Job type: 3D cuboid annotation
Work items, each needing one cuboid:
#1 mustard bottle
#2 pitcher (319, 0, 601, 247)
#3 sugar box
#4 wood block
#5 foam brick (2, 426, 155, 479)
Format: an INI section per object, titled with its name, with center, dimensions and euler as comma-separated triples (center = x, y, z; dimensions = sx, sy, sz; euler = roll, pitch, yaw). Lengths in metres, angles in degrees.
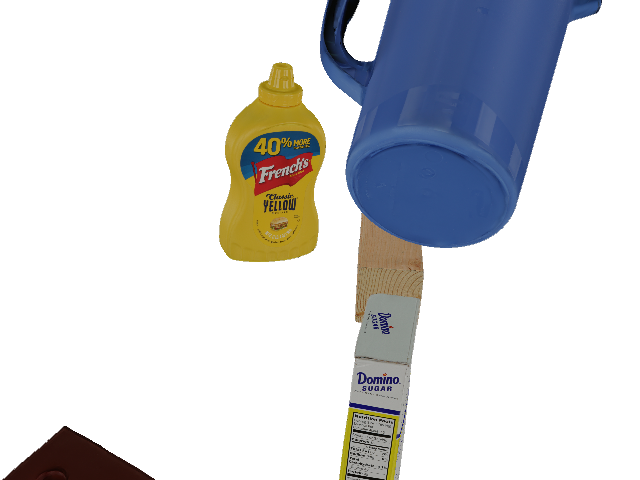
[mustard bottle]
center = -0.043, -0.075, 1.017
dimensions = 0.096, 0.192, 0.058
euler = -4, 28, -20
[pitcher]
center = 0.086, -0.119, 0.724
dimensions = 0.149, 0.242, 0.145
euler = -21, -53, 40
[sugar box]
center = 0.042, 0.137, 0.806
dimensions = 0.048, 0.176, 0.093
euler = 6, 27, 7
[wood block]
center = 0.101, 0.037, 1.576
dimensions = 0.091, 0.090, 0.206
euler = 4, 25, 1
[foam brick]
center = -0.094, 0.127, 0.450
dimensions = 0.078, 0.051, 0.052
euler = 22, 45, 29
